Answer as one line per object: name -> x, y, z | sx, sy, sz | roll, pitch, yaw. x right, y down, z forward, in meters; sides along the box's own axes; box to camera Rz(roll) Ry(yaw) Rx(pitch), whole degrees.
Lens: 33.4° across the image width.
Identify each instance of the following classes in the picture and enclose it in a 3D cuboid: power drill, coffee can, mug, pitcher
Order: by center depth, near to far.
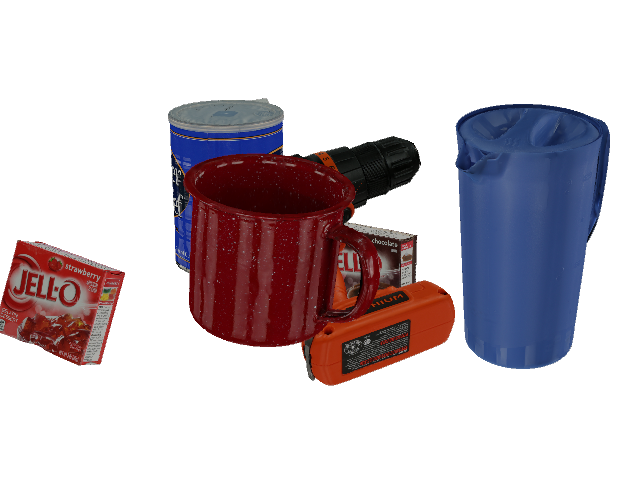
mug -> -0.020, 0.009, 0.585 | 0.117, 0.081, 0.093 | 17, 27, 24
power drill -> 0.021, 0.005, 0.775 | 0.184, 0.057, 0.188 | -21, 47, -14
coffee can -> -0.084, -0.049, 0.970 | 0.103, 0.140, 0.103 | 0, 19, 0
pitcher -> 0.205, -0.005, 1.037 | 0.149, 0.243, 0.145 | 1, 27, 8

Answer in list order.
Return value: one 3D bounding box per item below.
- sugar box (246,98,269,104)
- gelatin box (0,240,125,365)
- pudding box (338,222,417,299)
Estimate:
sugar box -> -0.073, -0.074, 1.296 | 0.048, 0.176, 0.093 | -9, 25, -6
gelatin box -> -0.198, 0.046, 0.803 | 0.089, 0.073, 0.030 | 18, 4, 25
pudding box -> 0.051, 0.031, 1.170 | 0.114, 0.090, 0.039 | 10, 18, 34
